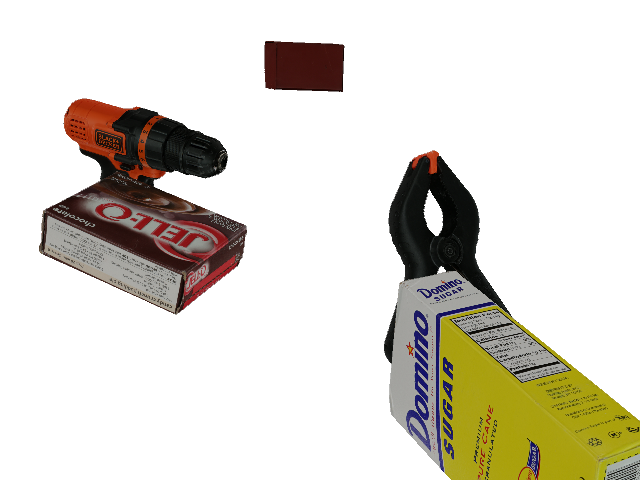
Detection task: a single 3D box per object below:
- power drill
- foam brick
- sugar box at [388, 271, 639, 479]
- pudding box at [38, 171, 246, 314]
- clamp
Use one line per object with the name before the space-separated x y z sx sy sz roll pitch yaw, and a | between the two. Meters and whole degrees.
power drill | -0.175 -0.042 1.083 0.185 0.188 0.057 19 32 25
foam brick | -0.018 -0.189 1.157 0.078 0.051 0.053 0 11 -15
sugar box | 0.097 0.096 0.557 0.048 0.093 0.176 -11 29 -27
pudding box | -0.120 -0.001 0.732 0.113 0.039 0.089 21 26 16
clamp | 0.088 0.017 0.855 0.120 0.171 0.039 -17 -1 -31
